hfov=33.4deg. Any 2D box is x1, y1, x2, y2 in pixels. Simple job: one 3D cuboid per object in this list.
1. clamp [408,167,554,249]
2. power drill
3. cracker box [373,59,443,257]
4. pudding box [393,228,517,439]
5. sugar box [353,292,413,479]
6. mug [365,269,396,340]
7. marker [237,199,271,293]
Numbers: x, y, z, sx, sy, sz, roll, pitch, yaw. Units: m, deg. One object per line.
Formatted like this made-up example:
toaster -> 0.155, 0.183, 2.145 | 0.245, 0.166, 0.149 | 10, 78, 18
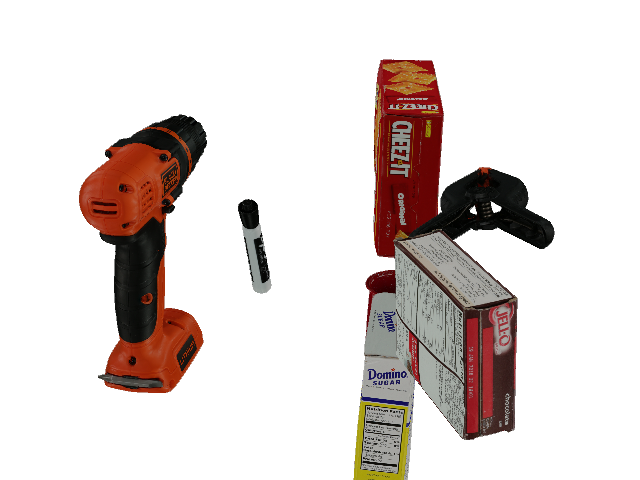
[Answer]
clamp -> 0.153, -0.027, 0.942 | 0.120, 0.039, 0.171 | 4, 26, 19
power drill -> -0.127, 0.007, 0.819 | 0.057, 0.188, 0.184 | 4, 22, 13
cracker box -> 0.095, -0.097, 1.194 | 0.072, 0.164, 0.213 | 2, 24, 3
pudding box -> 0.082, 0.055, 0.660 | 0.039, 0.090, 0.114 | -10, 25, -17
sugar box -> 0.053, 0.139, 0.870 | 0.048, 0.176, 0.093 | 3, 29, 6
mug -> 0.109, 0.090, 1.274 | 0.117, 0.081, 0.093 | 0, 22, -9
marker -> -0.063, 0.006, 1.017 | 0.020, 0.020, 0.121 | 0, -42, 6
